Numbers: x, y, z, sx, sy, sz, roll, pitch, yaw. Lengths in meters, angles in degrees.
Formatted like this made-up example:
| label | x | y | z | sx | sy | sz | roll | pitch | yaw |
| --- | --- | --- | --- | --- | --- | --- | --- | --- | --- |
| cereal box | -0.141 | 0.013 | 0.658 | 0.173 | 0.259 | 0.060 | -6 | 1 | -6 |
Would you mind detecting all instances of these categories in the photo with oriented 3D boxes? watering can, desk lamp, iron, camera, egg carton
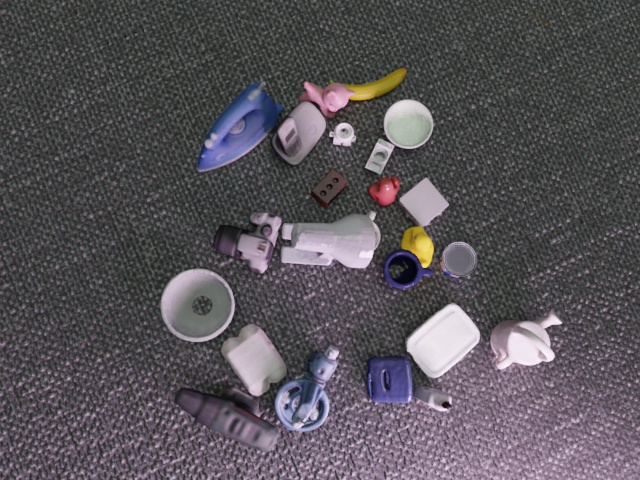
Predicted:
| label | x | y | z | sx | sy | sz | roll | pitch | yaw |
| --- | --- | --- | --- | --- | --- | --- | --- | --- | --- |
| watering can | 0.470 | 0.226 | 1.300 | 0.101 | 0.194 | 0.173 | 26 | 82 | 1 |
| desk lamp | 0.012 | 0.005 | 1.292 | 0.203 | 0.213 | 0.118 | 2 | 83 | -3 |
| iron | -0.206 | -0.268 | 1.351 | 0.118 | 0.141 | 0.258 | 42 | 83 | 3 |
| camera | -0.172 | -0.006 | 1.340 | 0.137 | 0.100 | 0.143 | 16 | 82 | -1 |
| egg carton | -0.150 | 0.275 | 1.322 | 0.107 | 0.069 | 0.150 | -37 | 86 | -7 |

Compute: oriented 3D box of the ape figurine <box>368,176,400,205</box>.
| label | x | y | z | sx | sy | sz | roll | pitch | yaw |
| --- | --- | --- | --- | --- | --- | --- | --- | --- | --- |
| ape figurine | 0.157 | -0.125 | 1.378 | 0.078 | 0.092 | 0.076 | -2 | 83 | -3 |

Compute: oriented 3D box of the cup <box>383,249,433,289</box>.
| label | x | y | z | sx | sy | sz | roll | pitch | yaw |
| --- | --- | --- | --- | --- | --- | --- | --- | --- | --- |
| cup | 0.200 | 0.073 | 1.354 | 0.118 | 0.095 | 0.092 | 6 | 83 | -2 |

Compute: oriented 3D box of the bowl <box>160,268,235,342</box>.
| label | x | y | z | sx | sy | sz | roll | pitch | yaw |
| --- | --- | --- | --- | --- | --- | --- | --- | --- | --- |
| bowl | -0.279 | 0.151 | 1.328 | 0.167 | 0.074 | 0.167 | 0 | 83 | -3 |

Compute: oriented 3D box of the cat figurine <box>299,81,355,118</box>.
| label | x | y | z | sx | sy | sz | roll | pitch | yaw |
| --- | --- | --- | --- | --- | --- | --- | --- | --- | --- |
| cat figurine | 0.016 | -0.352 | 1.385 | 0.128 | 0.117 | 0.067 | 23 | 82 | 0 |

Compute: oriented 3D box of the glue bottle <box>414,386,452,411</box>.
| label | x | y | z | sx | sy | sz | roll | pitch | yaw |
| --- | --- | --- | --- | --- | --- | --- | --- | --- | --- |
| glue bottle | 0.265 | 0.361 | 1.282 | 0.078 | 0.173 | 0.037 | 16 | 82 | -1 |

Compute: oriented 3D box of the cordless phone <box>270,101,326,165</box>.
| label | x | y | z | sx | sy | sz | roll | pitch | yaw |
| --- | --- | --- | --- | --- | --- | --- | --- | --- | --- |
| cordless phone | -0.052 | -0.265 | 1.337 | 0.094 | 0.185 | 0.148 | 34 | 82 | 2 |

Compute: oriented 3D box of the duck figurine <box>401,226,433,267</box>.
| label | x | y | z | sx | sy | sz | roll | pitch | yaw |
| --- | --- | --- | --- | --- | --- | --- | --- | --- | --- |
| duck figurine | 0.239 | 0.015 | 1.368 | 0.077 | 0.086 | 0.104 | -11 | 83 | -4 |

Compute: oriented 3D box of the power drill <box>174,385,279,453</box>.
| label | x | y | z | sx | sy | sz | roll | pitch | yaw |
| --- | --- | --- | --- | --- | --- | --- | --- | --- | --- |
| power drill | -0.196 | 0.375 | 1.237 | 0.229 | 0.208 | 0.076 | 27 | 82 | 1 |

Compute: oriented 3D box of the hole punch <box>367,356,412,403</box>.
| label | x | y | z | sx | sy | sz | roll | pitch | yaw |
| --- | --- | --- | --- | --- | --- | --- | --- | --- | --- |
| hole punch | 0.159 | 0.324 | 1.322 | 0.101 | 0.091 | 0.109 | -3 | 83 | -3 |

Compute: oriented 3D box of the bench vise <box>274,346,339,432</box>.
| label | x | y | z | sx | sy | sz | roll | pitch | yaw |
| --- | --- | --- | --- | --- | --- | --- | --- | --- | --- |
| bench vise | -0.031 | 0.325 | 1.247 | 0.121 | 0.219 | 0.207 | 13 | 82 | -1 |
